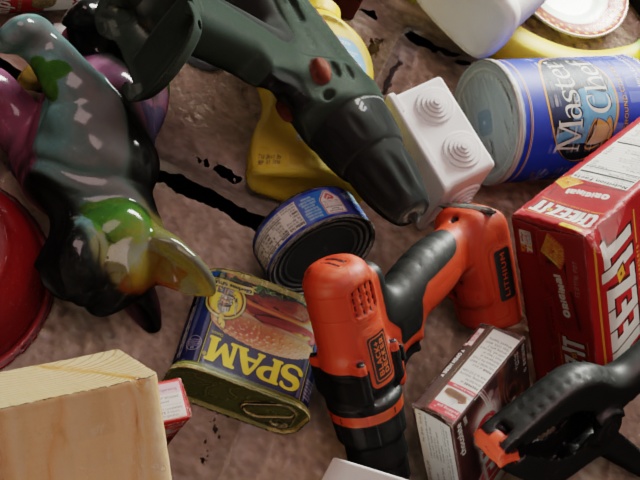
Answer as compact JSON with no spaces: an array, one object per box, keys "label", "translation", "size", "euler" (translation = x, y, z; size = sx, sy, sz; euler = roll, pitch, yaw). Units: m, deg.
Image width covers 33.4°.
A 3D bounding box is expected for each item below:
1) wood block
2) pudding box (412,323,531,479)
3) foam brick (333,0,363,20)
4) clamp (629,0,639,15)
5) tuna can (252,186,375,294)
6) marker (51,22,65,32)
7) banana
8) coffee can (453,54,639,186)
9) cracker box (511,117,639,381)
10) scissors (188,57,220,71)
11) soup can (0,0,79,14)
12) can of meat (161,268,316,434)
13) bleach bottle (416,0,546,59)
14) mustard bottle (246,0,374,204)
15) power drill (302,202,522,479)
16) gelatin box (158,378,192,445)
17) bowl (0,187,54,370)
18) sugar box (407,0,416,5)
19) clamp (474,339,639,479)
[{"label":"wood block","translation":[-0.129,0.175,0.592],"size":[0.090,0.091,0.206],"euler":[-10,97,-24]},{"label":"pudding box","translation":[0.109,0.127,0.743],"size":[0.039,0.113,0.090],"euler":[20,51,36]},{"label":"foam brick","translation":[0.000,-0.231,0.908],"size":[0.078,0.053,0.051],"euler":[11,62,-16]},{"label":"clamp","translation":[0.340,-0.283,1.067],"size":[0.120,0.039,0.171],"euler":[-6,73,-15]},{"label":"tuna can","translation":[-0.005,0.001,0.773],"size":[0.086,0.086,0.034],"euler":[-15,55,-26]},{"label":"marker","translation":[-0.175,-0.155,0.827],"size":[0.121,0.020,0.020],"euler":[8,63,-16]},{"label":"banana","translation":[0.205,-0.172,0.963],"size":[0.197,0.037,0.069],"euler":[11,66,-11]},{"label":"coffee can","translation":[0.195,-0.101,0.888],"size":[0.140,0.103,0.103],"euler":[-6,68,-23]},{"label":"cracker box","translation":[0.248,0.007,0.823],"size":[0.213,0.072,0.164],"euler":[-34,125,-31]},{"label":"scissors","translation":[-0.136,-0.204,0.867],"size":[0.201,0.016,0.096],"euler":[25,59,-7]},{"label":"soup can","translation":[-0.217,-0.207,0.809],"size":[0.102,0.069,0.068],"euler":[-10,69,-25]},{"label":"can of meat","translation":[-0.048,0.076,0.741],"size":[0.102,0.058,0.084],"euler":[22,57,-10]},{"label":"bleach bottle","translation":[0.187,-0.255,0.949],"size":[0.102,0.068,0.250],"euler":[46,51,6]},{"label":"mustard bottle","translation":[-0.006,-0.122,0.850],"size":[0.096,0.058,0.191],"euler":[7,63,-10]},{"label":"power drill","translation":[0.071,0.069,0.757],"size":[0.187,0.057,0.184],"euler":[-34,121,-41]},{"label":"gelatin box","translation":[-0.133,0.119,0.677],"size":[0.089,0.073,0.030],"euler":[-9,69,-24]},{"label":"bowl","translation":[-0.252,0.013,0.697],"size":[0.162,0.055,0.162],"euler":[8,62,-16]},{"label":"sugar box","translation":[0.047,-0.302,0.965],"size":[0.176,0.048,0.093],"euler":[39,60,5]},{"label":"clamp","translation":[0.196,0.112,0.740],"size":[0.209,0.165,0.036],"euler":[-2,28,-36]}]
